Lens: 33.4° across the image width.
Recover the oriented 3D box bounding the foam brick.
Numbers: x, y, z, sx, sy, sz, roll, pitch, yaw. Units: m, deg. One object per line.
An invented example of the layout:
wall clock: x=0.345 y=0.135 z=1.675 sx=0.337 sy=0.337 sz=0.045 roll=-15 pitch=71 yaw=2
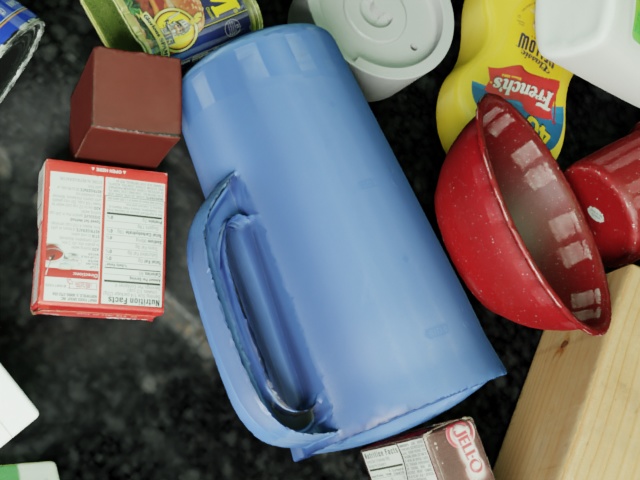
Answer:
foam brick: x=-0.117 y=-0.073 z=0.631 sx=0.052 sy=0.078 sz=0.051 roll=6 pitch=72 yaw=-22

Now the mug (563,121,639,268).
mug: x=0.228 y=-0.020 z=0.765 sx=0.081 sy=0.093 sz=0.117 roll=-25 pitch=105 yaw=-24

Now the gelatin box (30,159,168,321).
gelatin box: x=-0.129 y=0.001 z=0.627 sx=0.073 sy=0.030 sz=0.089 roll=5 pitch=76 yaw=-22

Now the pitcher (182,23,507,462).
pitcher: x=-0.004 y=0.001 z=0.627 sx=0.145 sy=0.149 sz=0.243 roll=-23 pitch=79 yaw=0

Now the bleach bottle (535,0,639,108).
bleach bottle: x=0.260 y=-0.144 z=0.797 sx=0.250 sy=0.068 sz=0.102 roll=15 pitch=77 yaw=-41

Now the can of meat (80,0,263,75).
can of meat: x=-0.099 y=-0.153 z=0.677 sx=0.083 sy=0.058 sz=0.102 roll=-28 pitch=86 yaw=-26

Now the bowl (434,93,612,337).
bowl: x=0.117 y=-0.007 z=0.656 sx=0.162 sy=0.055 sz=0.162 roll=41 pitch=33 yaw=-36

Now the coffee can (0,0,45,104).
coffee can: x=-0.238 y=-0.121 z=0.578 sx=0.140 sy=0.103 sz=0.102 roll=36 pitch=63 yaw=-9

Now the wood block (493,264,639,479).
wood block: x=0.180 y=0.132 z=0.687 sx=0.090 sy=0.091 sz=0.206 roll=32 pitch=64 yaw=-12

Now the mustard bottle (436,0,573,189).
mustard bottle: x=0.132 y=-0.098 z=0.759 sx=0.096 sy=0.058 sz=0.191 roll=28 pitch=65 yaw=-21

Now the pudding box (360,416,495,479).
pudding box: x=0.073 y=0.166 z=0.630 sx=0.039 sy=0.090 sz=0.113 roll=-14 pitch=80 yaw=-25
